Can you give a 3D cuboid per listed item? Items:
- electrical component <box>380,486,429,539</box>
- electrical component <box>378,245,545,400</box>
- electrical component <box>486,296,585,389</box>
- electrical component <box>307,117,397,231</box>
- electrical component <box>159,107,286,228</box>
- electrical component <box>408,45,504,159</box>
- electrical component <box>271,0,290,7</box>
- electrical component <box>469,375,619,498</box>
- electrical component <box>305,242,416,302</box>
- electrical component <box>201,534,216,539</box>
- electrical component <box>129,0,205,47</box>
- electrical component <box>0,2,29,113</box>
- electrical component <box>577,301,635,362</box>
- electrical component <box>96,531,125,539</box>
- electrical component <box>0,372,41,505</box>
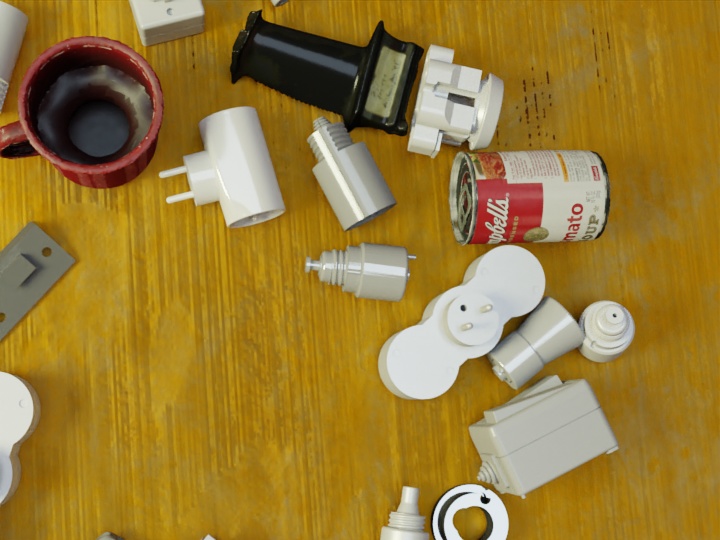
[{"bbox_3d":[0.032,0.183,0.755,0.035,0.035,0.061,10,78,-7],"label":"electrical component"},{"bbox_3d":[0.076,0.036,0.761,0.138,0.074,0.052,-42,90,-12],"label":"electrical component"},{"bbox_3d":[0.125,0.056,0.783,0.065,0.044,0.044,-38,89,-7],"label":"electrical component"},{"bbox_3d":[-0.011,-0.074,0.778,0.043,0.043,0.081,-27,87,-11],"label":"electrical component"},{"bbox_3d":[-0.101,-0.068,0.763,0.079,0.044,0.077,-16,85,-11],"label":"electrical component"},{"bbox_3d":[0.071,-0.120,0.791,0.057,0.058,0.078,12,80,-4],"label":"electrical component"},{"bbox_3d":[-0.071,-0.224,0.790,0.043,0.043,0.062,-32,89,-11],"label":"electrical component"},{"bbox_3d":[0.121,0.118,0.763,0.096,0.062,0.061,-25,87,-11],"label":"electrical component"},{"bbox_3d":[0.000,0.000,0.772,0.078,0.040,0.040,6,81,-8],"label":"electrical component"},{"bbox_3d":[-0.108,0.218,0.709,0.042,0.081,0.063,38,107,-1],"label":"electrical component"},{"bbox_3d":[-0.141,-0.206,0.760,0.047,0.077,0.065,-17,85,-11],"label":"electrical component"},{"bbox_3d":[-0.264,-0.144,0.749,0.043,0.043,0.081,15,80,-6],"label":"electrical component"},{"bbox_3d":[0.178,0.042,0.777,0.040,0.078,0.040,-1,74,4],"label":"electrical component"},{"bbox_3d":[-0.176,0.208,0.719,0.035,0.035,0.061,37,81,-2],"label":"electrical component"},{"bbox_3d":[-0.253,0.133,0.698,0.052,0.074,0.138,17,80,-6],"label":"electrical component"}]
